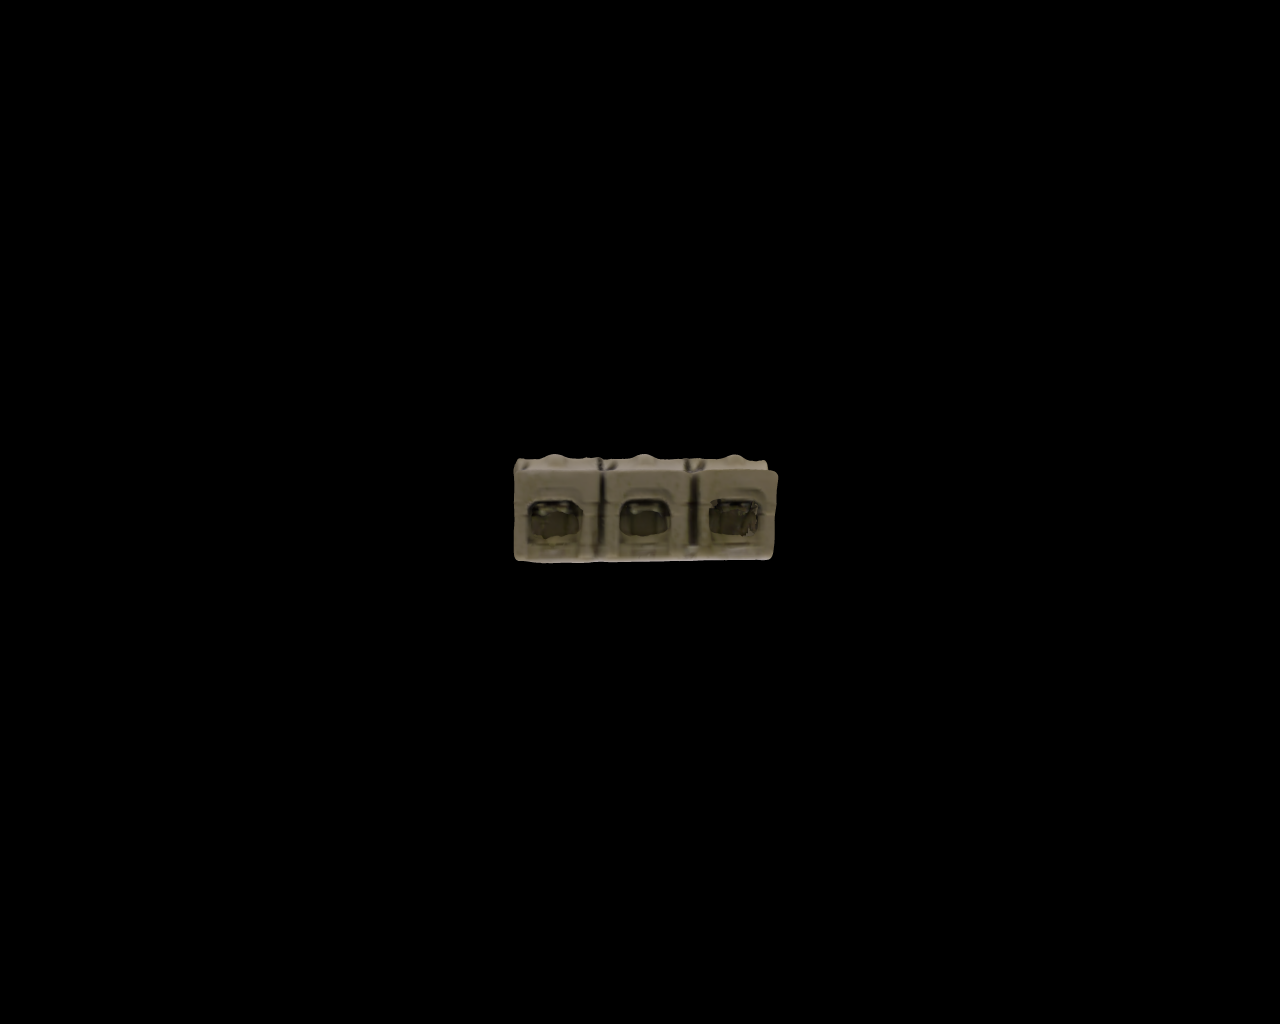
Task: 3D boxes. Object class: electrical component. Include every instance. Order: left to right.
[{"bbox_3d":[0.001,-0.003,0.650,0.150,0.061,0.089,0,0,-4],"label":"electrical component"}]
